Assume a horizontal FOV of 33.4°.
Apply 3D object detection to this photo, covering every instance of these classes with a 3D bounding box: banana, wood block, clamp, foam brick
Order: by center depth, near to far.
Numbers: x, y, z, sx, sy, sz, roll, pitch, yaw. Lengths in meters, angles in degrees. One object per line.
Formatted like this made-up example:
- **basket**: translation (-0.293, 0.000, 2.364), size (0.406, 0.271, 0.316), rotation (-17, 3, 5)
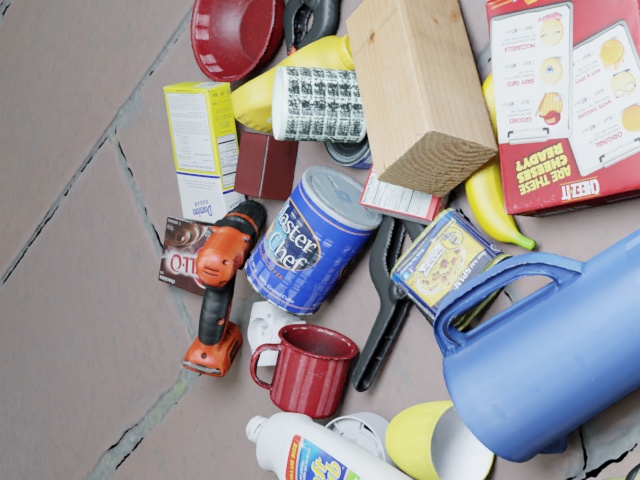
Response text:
- **banana**: translation (0.178, -0.082, 1.080), size (0.070, 0.037, 0.198), rotation (-9, 82, 25)
- **wood block**: translation (0.099, -0.160, 1.088), size (0.091, 0.090, 0.206), rotation (-42, 47, 43)
- **clamp**: translation (0.089, 0.062, 1.150), size (0.165, 0.036, 0.210), rotation (-21, 71, 34)
- **clamp**: translation (-0.007, -0.299, 1.275), size (0.120, 0.039, 0.172), rotation (47, 119, 38)
- **foam brick**: translation (-0.066, -0.090, 1.310), size (0.051, 0.052, 0.078), rotation (12, 95, 45)

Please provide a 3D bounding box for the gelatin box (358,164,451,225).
- **gelatin box**: translation (0.094, -0.059, 1.136), size (0.089, 0.030, 0.073), rotation (14, 80, 28)

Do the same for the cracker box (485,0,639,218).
- **cracker box**: translation (0.246, -0.139, 0.989), size (0.165, 0.071, 0.214), rotation (-12, 80, 45)

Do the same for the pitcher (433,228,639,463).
- **pitcher**: translation (0.228, 0.081, 0.945), size (0.243, 0.149, 0.145), rotation (-40, 54, 32)

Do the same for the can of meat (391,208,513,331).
- **can of meat**: translation (0.133, 0.031, 1.075), size (0.102, 0.057, 0.084), rotation (-48, 61, 5)

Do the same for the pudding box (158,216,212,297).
- **pudding box**: translation (-0.161, 0.022, 1.405), size (0.114, 0.039, 0.090), rotation (15, 98, 45)

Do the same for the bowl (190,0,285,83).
- **bowl**: translation (-0.093, -0.274, 1.347), size (0.162, 0.055, 0.162), rotation (-4, 84, 45)

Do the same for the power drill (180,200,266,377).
- **power drill**: translation (-0.115, 0.057, 1.301), size (0.057, 0.184, 0.188), rotation (14, 116, 9)

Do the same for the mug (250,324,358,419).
- **mug**: translation (-0.022, 0.149, 1.210), size (0.093, 0.117, 0.081), rotation (-122, 43, -68)

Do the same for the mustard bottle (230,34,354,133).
- **mustard bottle**: translation (-0.010, -0.186, 1.229), size (0.192, 0.096, 0.058), rotation (-25, 69, 41)

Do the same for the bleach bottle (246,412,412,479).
- **bleach bottle**: translation (0.011, 0.258, 1.122), size (0.251, 0.067, 0.102), rotation (24, 98, 41)

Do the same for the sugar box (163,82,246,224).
- **sugar box**: translation (-0.145, -0.111, 1.362), size (0.094, 0.048, 0.176), rotation (11, 115, 45)

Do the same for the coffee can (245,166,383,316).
- **coffee can**: translation (-0.008, 0.001, 1.209), size (0.140, 0.102, 0.103), rotation (-55, 52, 27)

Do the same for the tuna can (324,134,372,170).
- **tuna can**: translation (0.044, -0.124, 1.215), size (0.086, 0.033, 0.086), rotation (-4, 84, 45)
